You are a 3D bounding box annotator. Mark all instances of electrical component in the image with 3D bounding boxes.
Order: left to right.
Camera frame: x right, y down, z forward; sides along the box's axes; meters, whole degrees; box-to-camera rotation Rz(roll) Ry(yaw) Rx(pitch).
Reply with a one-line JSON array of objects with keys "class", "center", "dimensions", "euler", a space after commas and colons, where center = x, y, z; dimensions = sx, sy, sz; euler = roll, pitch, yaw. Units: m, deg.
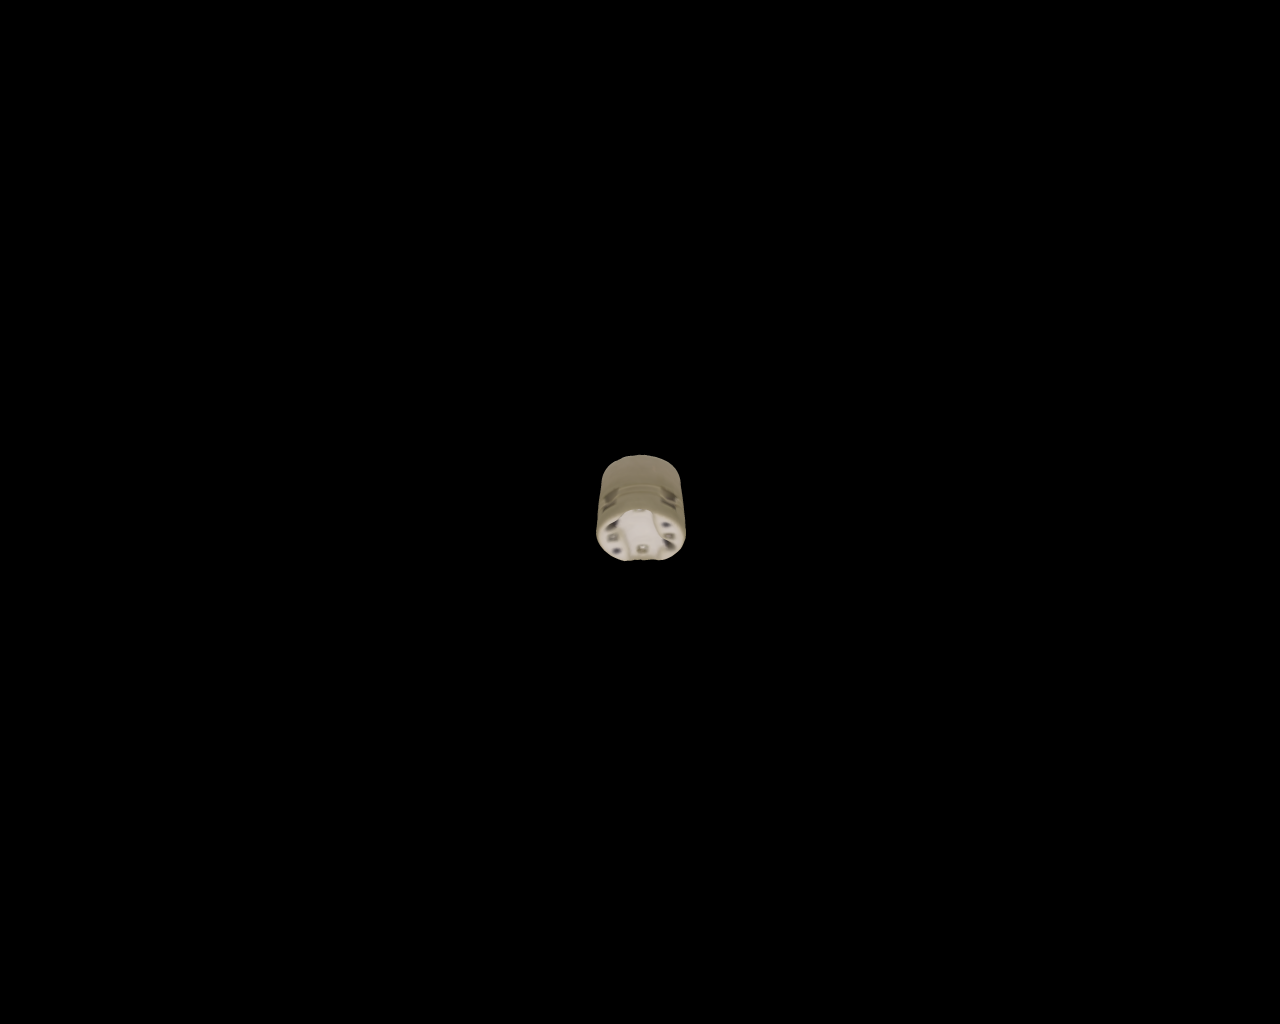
[{"class": "electrical component", "center": [0.001, -0.003, 0.650], "dimensions": [0.055, 0.047, 0.055], "euler": [0, -37, 0]}]
